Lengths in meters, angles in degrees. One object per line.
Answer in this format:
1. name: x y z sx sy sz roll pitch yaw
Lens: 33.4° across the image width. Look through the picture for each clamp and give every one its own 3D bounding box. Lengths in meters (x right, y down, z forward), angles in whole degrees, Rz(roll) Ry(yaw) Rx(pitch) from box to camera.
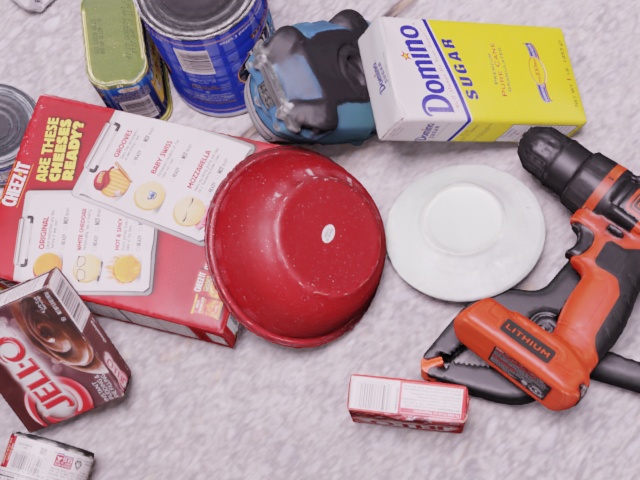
1. clamp: 0.183 0.081 0.829 0.210 0.036 0.164 -22 66 -3

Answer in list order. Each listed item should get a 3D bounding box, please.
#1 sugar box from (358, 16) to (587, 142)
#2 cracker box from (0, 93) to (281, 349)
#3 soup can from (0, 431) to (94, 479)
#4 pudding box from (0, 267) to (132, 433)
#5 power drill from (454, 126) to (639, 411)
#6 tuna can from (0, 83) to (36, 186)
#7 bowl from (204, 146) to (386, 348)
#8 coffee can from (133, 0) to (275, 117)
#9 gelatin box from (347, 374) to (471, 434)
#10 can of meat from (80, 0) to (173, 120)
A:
1. sugar box: 0.124 -0.128 0.862 0.176 0.048 0.093 -2 69 -27
2. cracker box: -0.150 -0.016 0.879 0.214 0.072 0.164 13 73 11
3. soup can: -0.220 0.204 0.815 0.068 0.068 0.102 13 73 10
4. pudding box: -0.213 0.086 0.827 0.090 0.039 0.113 -23 112 13
5. power drill: 0.186 0.019 0.803 0.184 0.057 0.187 38 73 17
6. tuna can: -0.282 -0.093 0.928 0.086 0.034 0.086 2 69 -5
7. bowl: -0.005 0.001 0.823 0.161 0.055 0.162 5 79 -29
8. coffee can: -0.090 -0.178 0.888 0.103 0.140 0.103 -2 71 5
9. gelatin box: 0.067 0.126 0.808 0.089 0.073 0.030 6 74 7
10. can of meat: -0.168 -0.158 0.920 0.057 0.084 0.102 -11 71 1
